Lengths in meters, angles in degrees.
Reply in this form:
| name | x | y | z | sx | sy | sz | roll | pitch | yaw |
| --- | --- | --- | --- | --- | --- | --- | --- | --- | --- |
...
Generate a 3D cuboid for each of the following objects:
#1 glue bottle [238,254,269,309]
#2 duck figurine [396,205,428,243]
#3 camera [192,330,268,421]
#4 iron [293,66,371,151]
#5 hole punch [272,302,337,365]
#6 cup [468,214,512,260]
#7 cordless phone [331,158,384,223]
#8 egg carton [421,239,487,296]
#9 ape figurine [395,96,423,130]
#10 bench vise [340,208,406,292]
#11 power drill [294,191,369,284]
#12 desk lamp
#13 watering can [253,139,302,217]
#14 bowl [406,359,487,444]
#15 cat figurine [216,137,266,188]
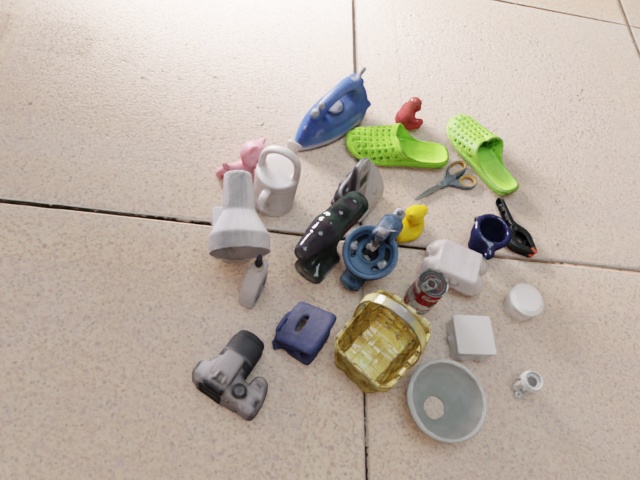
| name | x | y | z | sx | sy | sz | roll | pitch | yaw |
| --- | --- | --- | --- | --- | --- | --- | --- | --- | --- |
| glue bottle | -0.128 | 0.072 | 1.149 | 0.037 | 0.173 | 0.078 | 26 | 58 | 2 |
| duck figurine | 0.213 | -0.047 | 1.350 | 0.105 | 0.086 | 0.077 | -32 | 72 | -27 |
| camera | -0.151 | 0.246 | 1.087 | 0.143 | 0.101 | 0.137 | 32 | 59 | 6 |
| iron | 0.029 | -0.331 | 1.436 | 0.118 | 0.141 | 0.259 | 40 | 60 | 10 |
| hole punch | -0.033 | 0.183 | 1.157 | 0.101 | 0.091 | 0.109 | 32 | 59 | 6 |
| cup | 0.391 | 0.009 | 1.356 | 0.091 | 0.095 | 0.118 | 16 | 58 | -4 |
| cordless phone | 0.104 | -0.139 | 1.319 | 0.094 | 0.185 | 0.148 | 33 | 59 | 7 |
| egg carton | 0.309 | 0.065 | 1.319 | 0.150 | 0.069 | 0.107 | 22 | 58 | 0 |
| ape figurine | 0.243 | -0.342 | 1.523 | 0.076 | 0.092 | 0.077 | -3 | 62 | -15 |
| bench vise | 0.121 | -0.011 | 1.229 | 0.121 | 0.219 | 0.207 | 20 | 58 | -1 |
| power drill | 0.011 | 0.004 | 1.200 | 0.075 | 0.208 | 0.230 | 37 | 59 | 9 |
| desk lamp | -0.171 | -0.031 | 1.173 | 0.118 | 0.213 | 0.203 | -1 | 61 | -14 |
| watering can | -0.093 | -0.149 | 1.271 | 0.101 | 0.194 | 0.173 | 7 | 59 | -9 |
| bowl | 0.244 | 0.329 | 1.150 | 0.167 | 0.074 | 0.167 | 6 | 60 | -10 |
| cat figurine | -0.173 | -0.183 | 1.316 | 0.128 | 0.117 | 0.067 | -26 | 69 | -25 |
